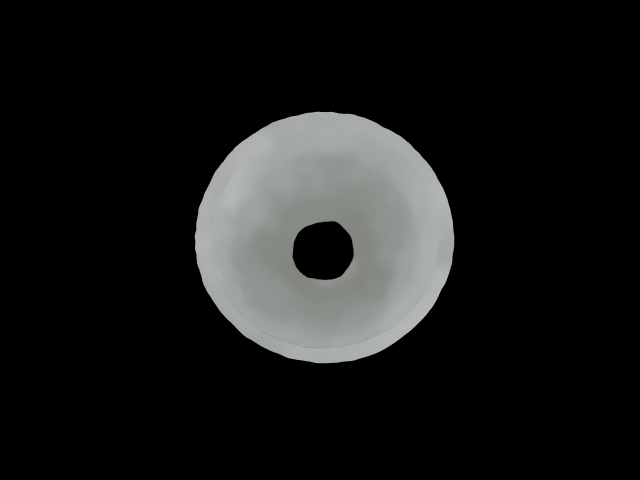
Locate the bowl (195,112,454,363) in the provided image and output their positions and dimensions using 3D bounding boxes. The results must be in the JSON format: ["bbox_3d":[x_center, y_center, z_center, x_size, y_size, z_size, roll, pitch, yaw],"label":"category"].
[{"bbox_3d":[0.004,0.001,0.400,0.167,0.075,0.167,0,78,0],"label":"bowl"}]
